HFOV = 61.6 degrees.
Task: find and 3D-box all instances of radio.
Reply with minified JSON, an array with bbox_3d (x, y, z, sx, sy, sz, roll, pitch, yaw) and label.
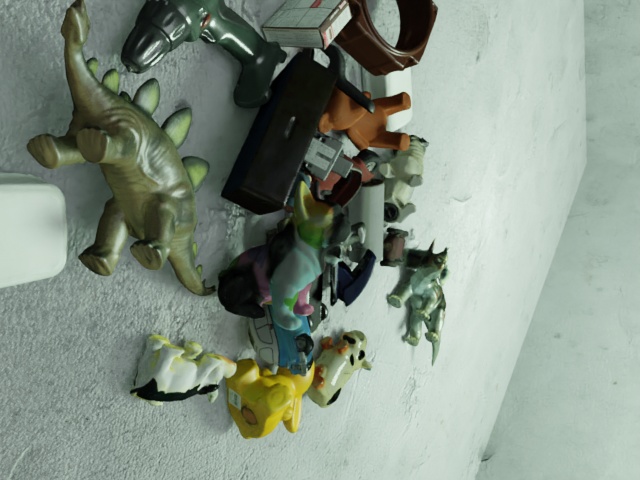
[{"bbox_3d":[-0.064,-0.152,0.806,0.073,0.131,0.229,28,75,-19],"label":"radio"}]

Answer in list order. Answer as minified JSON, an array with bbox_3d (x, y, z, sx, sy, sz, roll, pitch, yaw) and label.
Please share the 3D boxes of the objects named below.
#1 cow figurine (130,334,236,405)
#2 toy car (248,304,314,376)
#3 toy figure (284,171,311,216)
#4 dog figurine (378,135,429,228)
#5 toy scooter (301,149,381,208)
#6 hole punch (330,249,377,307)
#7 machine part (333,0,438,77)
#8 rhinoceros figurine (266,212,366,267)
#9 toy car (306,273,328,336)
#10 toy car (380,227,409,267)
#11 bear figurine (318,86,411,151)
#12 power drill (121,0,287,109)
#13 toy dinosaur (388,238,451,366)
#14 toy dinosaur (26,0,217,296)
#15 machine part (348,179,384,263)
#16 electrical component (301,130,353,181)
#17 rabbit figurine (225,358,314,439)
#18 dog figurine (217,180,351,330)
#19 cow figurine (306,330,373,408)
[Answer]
[{"bbox_3d":[-0.196,0.203,0.793,0.167,0.068,0.098,32,79,-50],"label":"cow figurine"},{"bbox_3d":[-0.071,0.157,0.921,0.109,0.103,0.162,92,-14,-55],"label":"toy car"},{"bbox_3d":[-0.041,-0.079,0.911,0.154,0.064,0.057,85,-8,-82],"label":"toy figure"},{"bbox_3d":[0.182,-0.136,1.217,0.172,0.121,0.190,-59,178,35],"label":"dog figurine"},{"bbox_3d":[0.024,-0.114,1.003,0.184,0.075,0.135,5,125,-42],"label":"toy scooter"},{"bbox_3d":[0.061,0.069,1.060,0.142,0.092,0.115,-103,-163,-81],"label":"hole punch"},{"bbox_3d":[0.117,-0.423,0.982,0.201,0.087,0.201,31,75,-35],"label":"machine part"},{"bbox_3d":[-0.002,-0.003,0.939,0.190,0.073,0.112,-18,79,-32],"label":"rhinoceros figurine"},{"bbox_3d":[-0.022,0.091,1.019,0.073,0.056,0.201,-27,123,-57],"label":"toy car"},{"bbox_3d":[0.170,0.016,1.249,0.202,0.053,0.089,-3,101,-77],"label":"toy car"},{"bbox_3d":[0.079,-0.238,1.002,0.195,0.132,0.120,13,80,-61],"label":"bear figurine"},{"bbox_3d":[-0.145,-0.266,0.723,0.207,0.086,0.232,36,68,-45],"label":"power drill"},{"bbox_3d":[0.289,0.161,1.440,0.192,0.131,0.404,-55,146,-29],"label":"toy dinosaur"},{"bbox_3d":[-0.199,-0.052,0.642,0.198,0.105,0.470,-72,165,-44],"label":"toy dinosaur"},{"bbox_3d":[0.095,-0.040,1.126,0.079,0.079,0.243,-23,120,-50],"label":"machine part"},{"bbox_3d":[0.004,-0.137,0.894,0.119,0.048,0.075,29,97,-21],"label":"electrical component"},{"bbox_3d":[-0.068,0.270,0.951,0.173,0.122,0.162,-37,133,-45],"label":"rabbit figurine"},{"bbox_3d":[-0.055,0.011,0.821,0.108,0.192,0.219,-16,118,-70],"label":"dog figurine"},{"bbox_3d":[0.043,0.268,1.140,0.195,0.086,0.127,-49,131,-37],"label":"cow figurine"}]
